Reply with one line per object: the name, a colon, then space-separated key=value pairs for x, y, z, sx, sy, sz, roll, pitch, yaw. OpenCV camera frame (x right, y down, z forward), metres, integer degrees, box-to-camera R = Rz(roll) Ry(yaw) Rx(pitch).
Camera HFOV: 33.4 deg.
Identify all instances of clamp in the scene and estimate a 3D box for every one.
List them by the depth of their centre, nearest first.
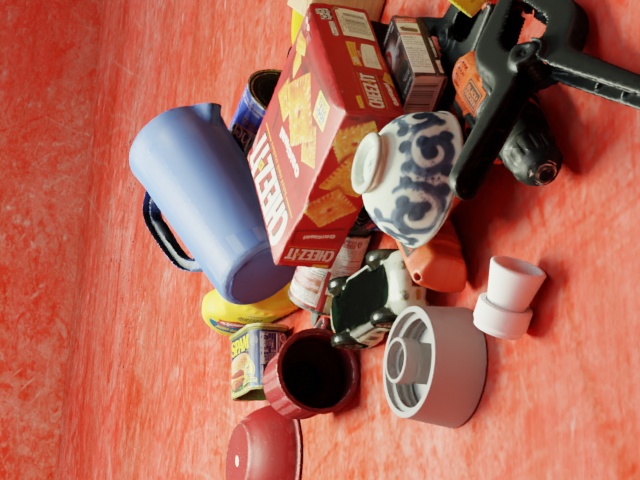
clamp: x=0.159 y=-0.127 z=0.828 sx=0.165 sy=0.036 sz=0.210 roll=-29 pitch=40 yaw=19
clamp: x=0.128 y=-0.175 z=1.001 sx=0.172 sy=0.039 sz=0.120 roll=156 pitch=109 yaw=-68

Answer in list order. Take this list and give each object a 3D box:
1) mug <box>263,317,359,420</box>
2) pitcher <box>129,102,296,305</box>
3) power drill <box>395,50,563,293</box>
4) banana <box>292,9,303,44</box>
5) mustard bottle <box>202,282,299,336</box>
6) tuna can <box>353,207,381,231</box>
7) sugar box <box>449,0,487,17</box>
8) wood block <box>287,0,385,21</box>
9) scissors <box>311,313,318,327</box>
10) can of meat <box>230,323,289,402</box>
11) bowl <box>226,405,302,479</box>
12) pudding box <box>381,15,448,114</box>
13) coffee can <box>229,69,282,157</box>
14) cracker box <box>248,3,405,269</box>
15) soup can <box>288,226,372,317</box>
mug: x=-0.011 y=0.139 z=1.166 sx=0.082 sy=0.093 sz=0.117 roll=135 pitch=152 yaw=-64
pitcher: x=-0.128 y=-0.033 z=1.287 sx=0.243 sy=0.145 sz=0.149 roll=55 pitch=165 yaw=32
power drill: x=0.132 y=-0.048 z=0.916 sx=0.184 sy=0.057 sz=0.188 roll=-105 pitch=34 yaw=-53
banana: x=-0.009 y=-0.286 z=1.398 sx=0.070 sy=0.037 sz=0.198 roll=-29 pitch=54 yaw=42
mustard bottle: x=-0.102 y=0.088 z=1.395 sx=0.192 sy=0.096 sz=0.058 roll=145 pitch=129 yaw=-62
tuna can: x=0.061 y=-0.052 z=1.124 sx=0.086 sy=0.033 sz=0.086 roll=-171 pitch=90 yaw=-69
sugar box: x=0.129 y=-0.273 z=0.970 sx=0.093 sy=0.048 sz=0.176 roll=-50 pitch=27 yaw=15
wood block: x=0.040 y=-0.354 z=1.221 sx=0.091 sy=0.090 sz=0.206 roll=-126 pitch=49 yaw=-61
scissors: x=-0.008 y=0.002 z=1.235 sx=0.096 sy=0.016 sz=0.202 roll=35 pitch=124 yaw=16
can of meat: x=-0.078 y=0.158 z=1.363 sx=0.102 sy=0.057 sz=0.084 roll=143 pitch=129 yaw=-62
bowl: x=-0.077 y=0.274 z=1.315 sx=0.162 sy=0.055 sz=0.162 roll=-171 pitch=90 yaw=-69
pudding box: x=0.079 y=-0.143 z=1.022 sx=0.114 sy=0.039 sz=0.090 roll=111 pitch=153 yaw=-46
coffee can: x=-0.068 y=-0.136 z=1.390 sx=0.103 sy=0.102 sz=0.140 roll=-102 pitch=30 yaw=-43
cracker box: x=-0.002 y=-0.101 z=1.061 sx=0.214 sy=0.072 sz=0.164 roll=117 pitch=148 yaw=-43
soup can: x=0.011 y=0.024 z=1.174 sx=0.068 sy=0.068 sz=0.102 roll=-120 pitch=44 yaw=-58
